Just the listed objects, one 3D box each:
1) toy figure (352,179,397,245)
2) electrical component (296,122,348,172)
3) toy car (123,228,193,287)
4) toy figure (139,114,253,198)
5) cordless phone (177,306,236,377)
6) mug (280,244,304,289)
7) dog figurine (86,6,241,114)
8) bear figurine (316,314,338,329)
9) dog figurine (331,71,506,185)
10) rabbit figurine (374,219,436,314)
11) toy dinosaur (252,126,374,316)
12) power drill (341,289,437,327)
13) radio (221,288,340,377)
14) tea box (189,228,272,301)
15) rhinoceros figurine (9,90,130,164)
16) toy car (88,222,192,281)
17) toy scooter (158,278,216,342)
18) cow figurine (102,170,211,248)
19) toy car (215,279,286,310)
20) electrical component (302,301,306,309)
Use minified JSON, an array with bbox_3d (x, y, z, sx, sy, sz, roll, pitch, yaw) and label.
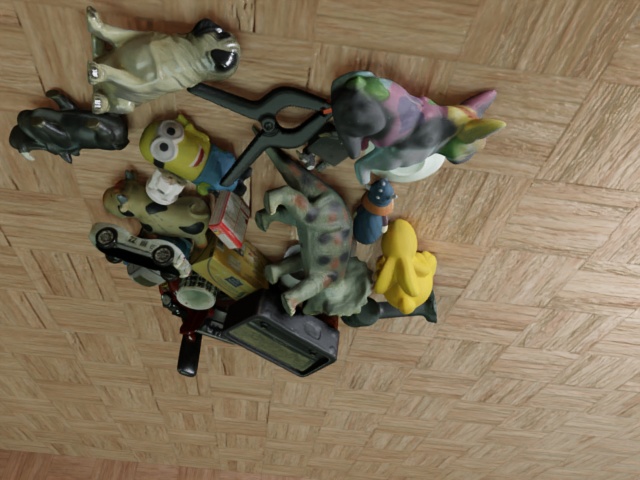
[{"bbox_3d":[0.096,-0.055,0.956,0.064,0.058,0.154,5,139,-10],"label":"toy figure"},{"bbox_3d":[0.011,-0.146,0.853,0.102,0.045,0.078,-26,132,34],"label":"electrical component"},{"bbox_3d":[-0.343,0.042,1.093,0.162,0.103,0.109,-28,132,33],"label":"toy car"},{"bbox_3d":[-0.203,-0.127,0.872,0.180,0.082,0.089,26,146,-31],"label":"toy figure"},{"bbox_3d":[-0.268,0.250,1.294,0.146,0.184,0.089,27,133,-26],"label":"cordless phone"},{"bbox_3d":[-0.046,0.076,1.111,0.081,0.109,0.107,5,157,-12],"label":"mug"},{"bbox_3d":[-0.213,-0.229,0.737,0.190,0.121,0.172,-2,180,-20],"label":"dog figurine"},{"bbox_3d":[-0.054,0.198,1.262,0.196,0.120,0.131,7,140,5],"label":"bear figurine"},{"bbox_3d":[0.141,-0.173,0.758,0.219,0.108,0.191,-13,137,16],"label":"dog figurine"},{"bbox_3d":[0.150,0.047,1.031,0.122,0.162,0.173,4,127,20],"label":"rabbit figurine"},{"bbox_3d":[-0.005,-0.010,0.946,0.192,0.131,0.404,-17,118,-25],"label":"toy dinosaur"},{"bbox_3d":[0.147,0.151,1.184,0.207,0.086,0.232,1,171,2],"label":"power drill"},{"bbox_3d":[-0.075,0.196,1.118,0.229,0.073,0.131,34,133,-27],"label":"radio"},{"bbox_3d":[-0.177,0.049,1.089,0.068,0.098,0.169,-19,135,27],"label":"tea box"},{"bbox_3d":[-0.397,-0.173,0.845,0.190,0.073,0.112,-2,153,6],"label":"rhinoceros figurine"},{"bbox_3d":[-0.331,0.021,0.993,0.202,0.056,0.073,16,150,9],"label":"toy car"},{"bbox_3d":[-0.299,0.145,1.198,0.075,0.135,0.183,-13,139,23],"label":"toy scooter"},{"bbox_3d":[-0.295,-0.056,0.973,0.195,0.085,0.127,12,148,-6],"label":"cow figurine"},{"bbox_3d":[-0.143,0.122,1.218,0.202,0.053,0.089,-5,152,6],"label":"toy car"},{"bbox_3d":[0.001,0.097,1.153,0.048,0.075,0.119,13,146,-12],"label":"electrical component"}]
